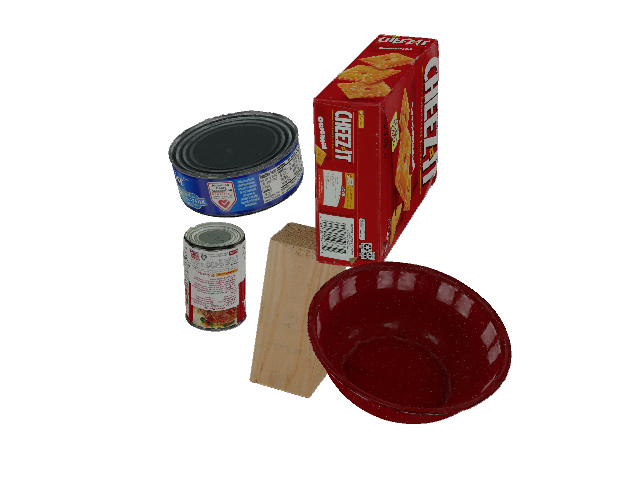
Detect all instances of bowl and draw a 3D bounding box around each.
[{"bbox_3d":[0.065,0.090,0.842,0.162,0.055,0.162,6,40,-6],"label":"bowl"}]

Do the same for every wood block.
[{"bbox_3d":[-0.028,0.092,1.436,0.090,0.206,0.090,14,20,13],"label":"wood block"}]

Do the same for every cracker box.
[{"bbox_3d":[0.059,-0.092,1.034,0.072,0.164,0.213,8,28,18],"label":"cracker box"}]

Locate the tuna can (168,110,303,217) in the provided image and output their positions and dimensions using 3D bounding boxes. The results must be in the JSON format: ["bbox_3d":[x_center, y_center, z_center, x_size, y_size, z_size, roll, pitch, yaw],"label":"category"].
[{"bbox_3d":[-0.055,-0.051,0.703,0.086,0.034,0.086,-7,33,4],"label":"tuna can"}]

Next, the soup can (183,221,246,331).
[{"bbox_3d":[-0.116,0.039,1.170,0.068,0.102,0.068,1,25,-1],"label":"soup can"}]
